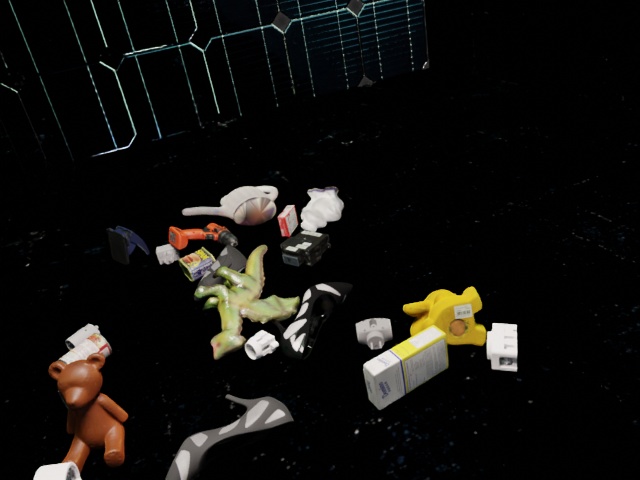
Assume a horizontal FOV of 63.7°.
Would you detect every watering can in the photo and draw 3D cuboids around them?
[{"bbox_3d":[-0.300,-0.114,1.831,0.350,0.102,0.227,-20,30,-19],"label":"watering can"}]

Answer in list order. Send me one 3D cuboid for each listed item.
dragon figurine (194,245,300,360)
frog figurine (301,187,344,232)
[{"bbox_3d":[-0.166,0.149,1.339,0.244,0.119,0.418,22,40,19],"label":"dragon figurine"},{"bbox_3d":[0.005,-0.086,1.710,0.137,0.120,0.162,7,67,15],"label":"frog figurine"}]
